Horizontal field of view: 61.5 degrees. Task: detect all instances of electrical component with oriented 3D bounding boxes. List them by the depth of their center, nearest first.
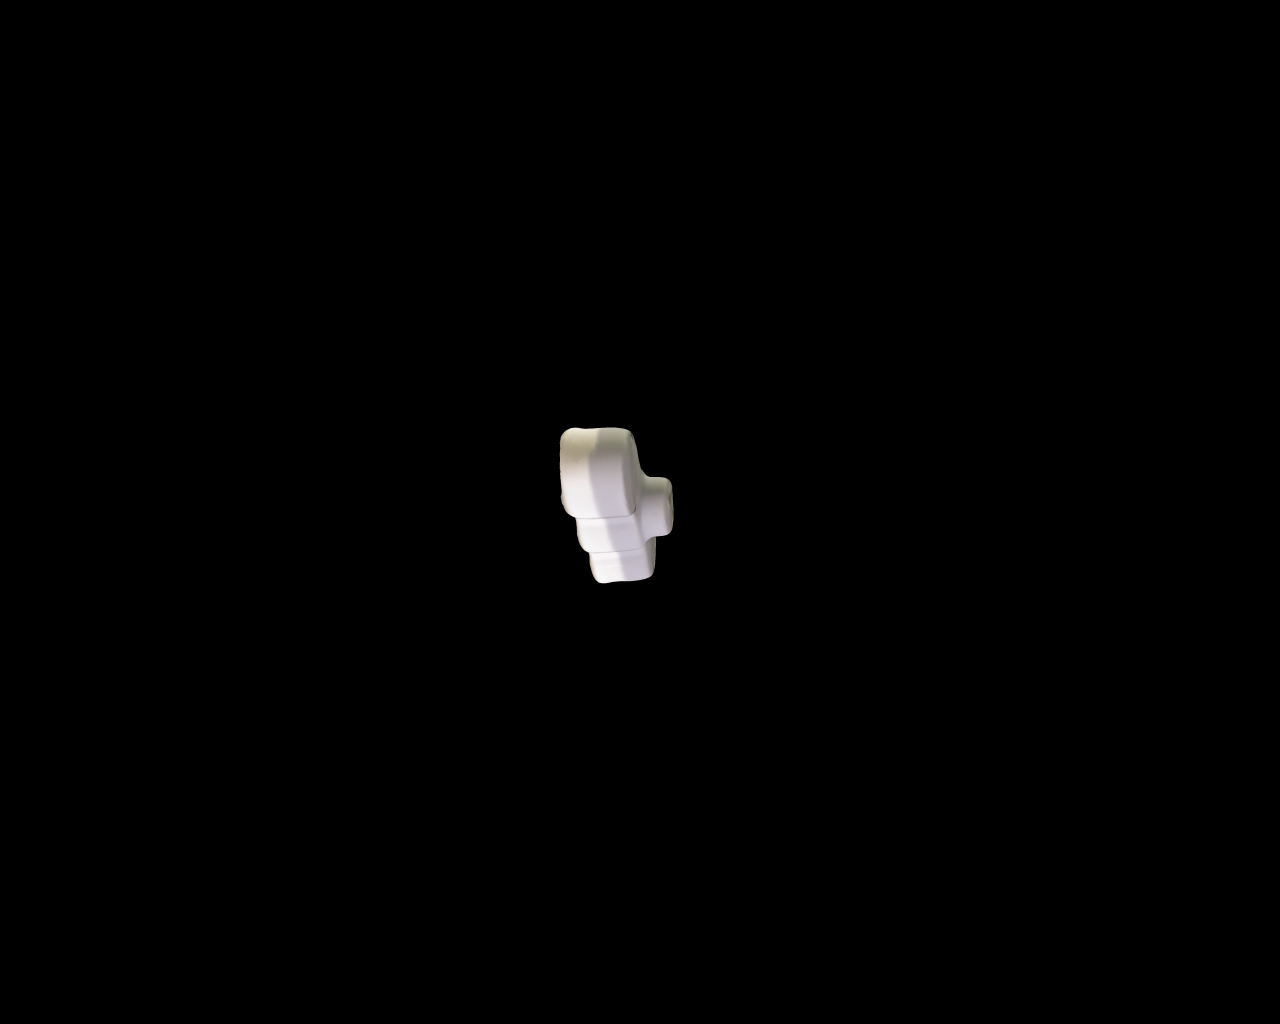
[{"bbox_3d":[0.001,-0.003,0.650,0.074,0.052,0.138,-4,-29,7],"label":"electrical component"}]
